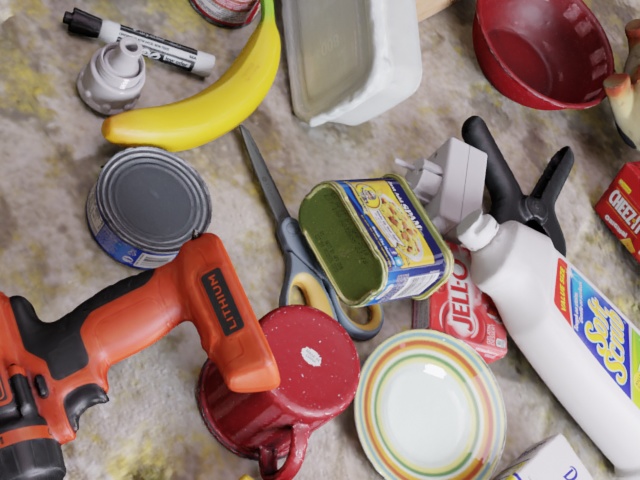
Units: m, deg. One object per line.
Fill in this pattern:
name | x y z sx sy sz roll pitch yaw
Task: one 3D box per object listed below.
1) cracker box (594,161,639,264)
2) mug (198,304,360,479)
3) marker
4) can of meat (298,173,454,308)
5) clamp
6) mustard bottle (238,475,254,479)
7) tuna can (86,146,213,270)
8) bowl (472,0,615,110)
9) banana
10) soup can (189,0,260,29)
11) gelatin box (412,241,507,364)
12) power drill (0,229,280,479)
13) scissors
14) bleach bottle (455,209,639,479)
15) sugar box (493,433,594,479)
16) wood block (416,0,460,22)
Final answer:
cracker box | 0.391 -0.006 1.002 0.213 0.072 0.164 -8 51 -32
mug | -0.025 0.105 0.719 0.093 0.082 0.117 15 57 -23
marker | -0.141 -0.155 0.835 0.121 0.020 0.020 16 57 -21
can of meat | 0.041 0.000 0.813 0.083 0.058 0.102 -6 60 -49
clamp | 0.188 -0.026 0.943 0.120 0.039 0.171 3 69 -24
mustard bottle | 0.011 0.225 0.680 0.096 0.058 0.191 -43 88 -7
tuna can | -0.123 -0.022 0.763 0.086 0.034 0.086 14 58 -23
bowl | 0.203 -0.183 1.028 0.161 0.055 0.162 14 58 -24
banana | -0.087 -0.114 0.827 0.069 0.037 0.197 54 54 -17
soup can | -0.061 -0.229 0.870 0.068 0.102 0.068 13 59 -23
gelatin box | 0.113 0.049 0.863 0.073 0.030 0.089 18 56 -20
power drill | -0.123 0.087 0.640 0.187 0.057 0.184 -21 68 -9
scissors | -0.005 0.001 0.831 0.096 0.016 0.202 3 63 -30
bleach bottle | 0.198 0.077 0.850 0.250 0.068 0.102 45 47 -13
sugar box | 0.142 0.225 0.774 0.175 0.048 0.093 -27 80 -41
wood block | 0.103 -0.270 0.997 0.205 0.090 0.091 -33 85 -39
